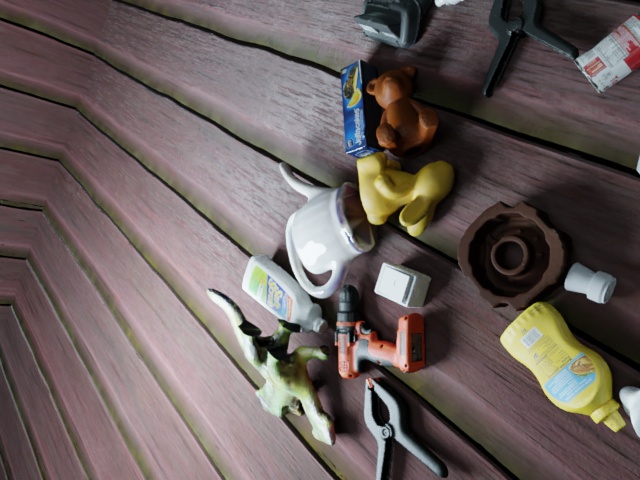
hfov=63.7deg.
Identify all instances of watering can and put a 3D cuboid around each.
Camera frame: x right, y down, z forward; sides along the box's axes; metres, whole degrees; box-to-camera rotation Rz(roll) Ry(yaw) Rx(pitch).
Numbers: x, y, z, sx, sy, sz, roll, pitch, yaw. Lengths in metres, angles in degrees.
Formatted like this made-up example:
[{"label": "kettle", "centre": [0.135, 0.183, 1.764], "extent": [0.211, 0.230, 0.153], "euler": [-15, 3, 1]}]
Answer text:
[{"label": "watering can", "centre": [0.003, -0.056, 1.104], "extent": [0.221, 0.353, 0.103], "euler": [-28, -26, 35]}]

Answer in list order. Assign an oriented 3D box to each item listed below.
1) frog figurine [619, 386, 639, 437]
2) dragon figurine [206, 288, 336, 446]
[{"label": "frog figurine", "centre": [0.468, 0.228, 0.639], "extent": [0.123, 0.138, 0.158], "euler": [-19, -6, -13]}, {"label": "dragon figurine", "centre": [-0.111, 0.284, 1.111], "extent": [0.414, 0.238, 0.123], "euler": [29, 33, 33]}]
